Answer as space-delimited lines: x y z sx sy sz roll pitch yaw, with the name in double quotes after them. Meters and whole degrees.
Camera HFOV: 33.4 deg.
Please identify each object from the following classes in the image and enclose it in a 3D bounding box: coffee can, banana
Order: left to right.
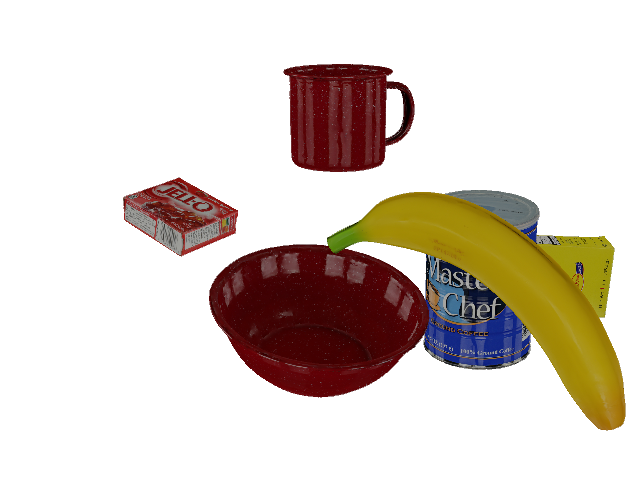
0.148 0.035 0.996 0.103 0.140 0.103 -1 21 0 "coffee can"
0.102 0.027 0.611 0.198 0.070 0.037 34 21 12 "banana"

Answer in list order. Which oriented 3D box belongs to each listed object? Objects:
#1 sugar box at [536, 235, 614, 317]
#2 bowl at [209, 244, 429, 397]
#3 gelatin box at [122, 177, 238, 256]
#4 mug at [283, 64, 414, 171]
0.252 0.041 1.266 0.176 0.093 0.048 0 20 -4 "sugar box"
-0.002 0.066 0.792 0.162 0.055 0.162 4 30 -2 "bowl"
-0.137 -0.025 1.041 0.089 0.030 0.073 30 37 33 "gelatin box"
0.026 -0.107 0.918 0.117 0.081 0.093 -7 17 -21 "mug"
